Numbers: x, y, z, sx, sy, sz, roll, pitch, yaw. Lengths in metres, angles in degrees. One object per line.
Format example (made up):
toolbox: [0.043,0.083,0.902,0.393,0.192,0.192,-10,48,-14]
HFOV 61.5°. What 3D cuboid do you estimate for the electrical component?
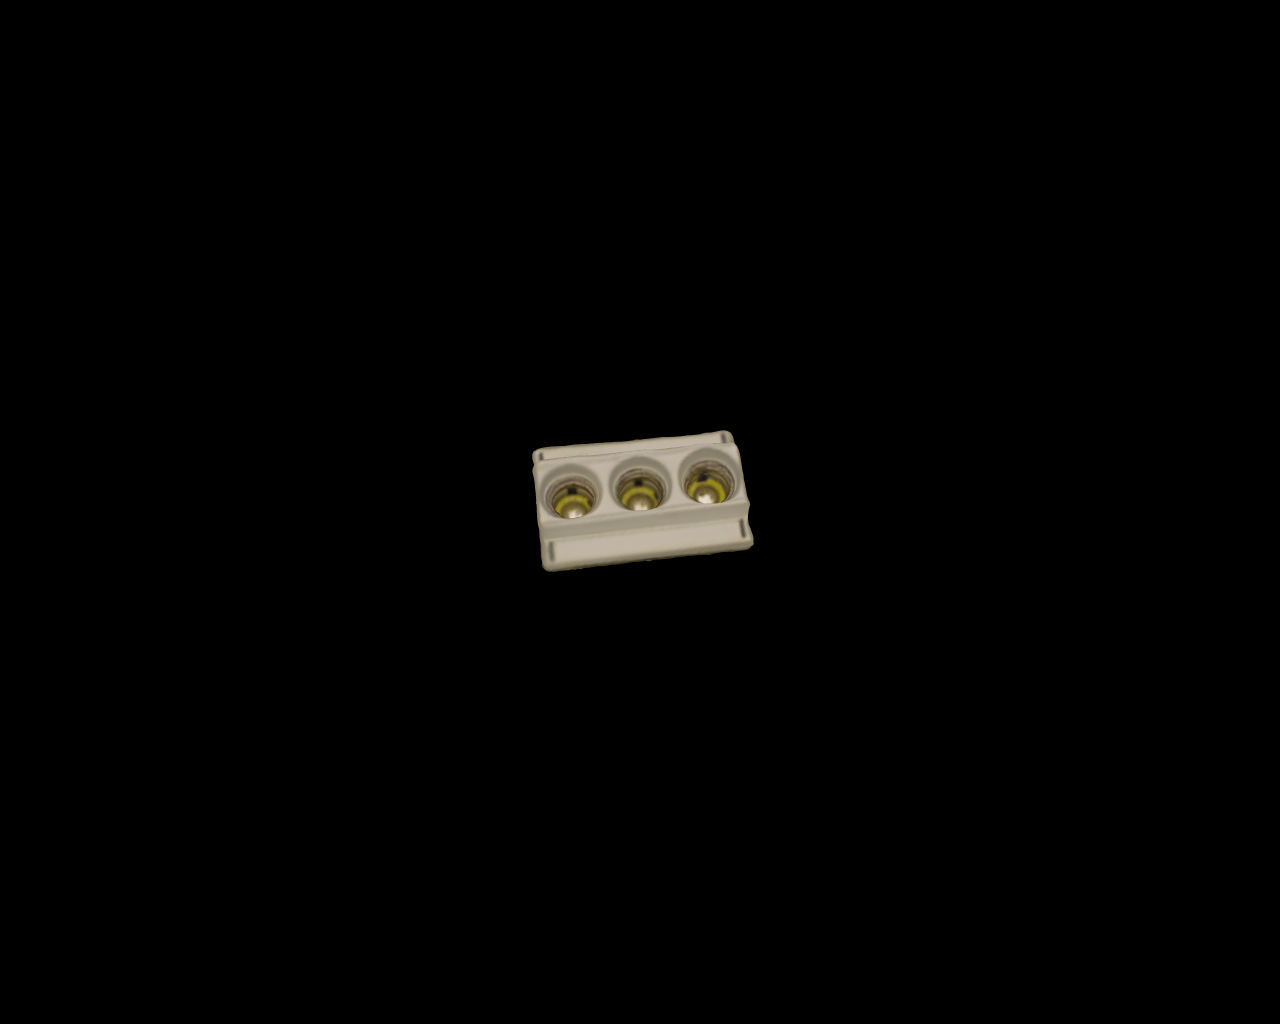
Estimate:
electrical component: [0.001,-0.003,0.650,0.121,0.079,0.063,-6,-27,-3]
